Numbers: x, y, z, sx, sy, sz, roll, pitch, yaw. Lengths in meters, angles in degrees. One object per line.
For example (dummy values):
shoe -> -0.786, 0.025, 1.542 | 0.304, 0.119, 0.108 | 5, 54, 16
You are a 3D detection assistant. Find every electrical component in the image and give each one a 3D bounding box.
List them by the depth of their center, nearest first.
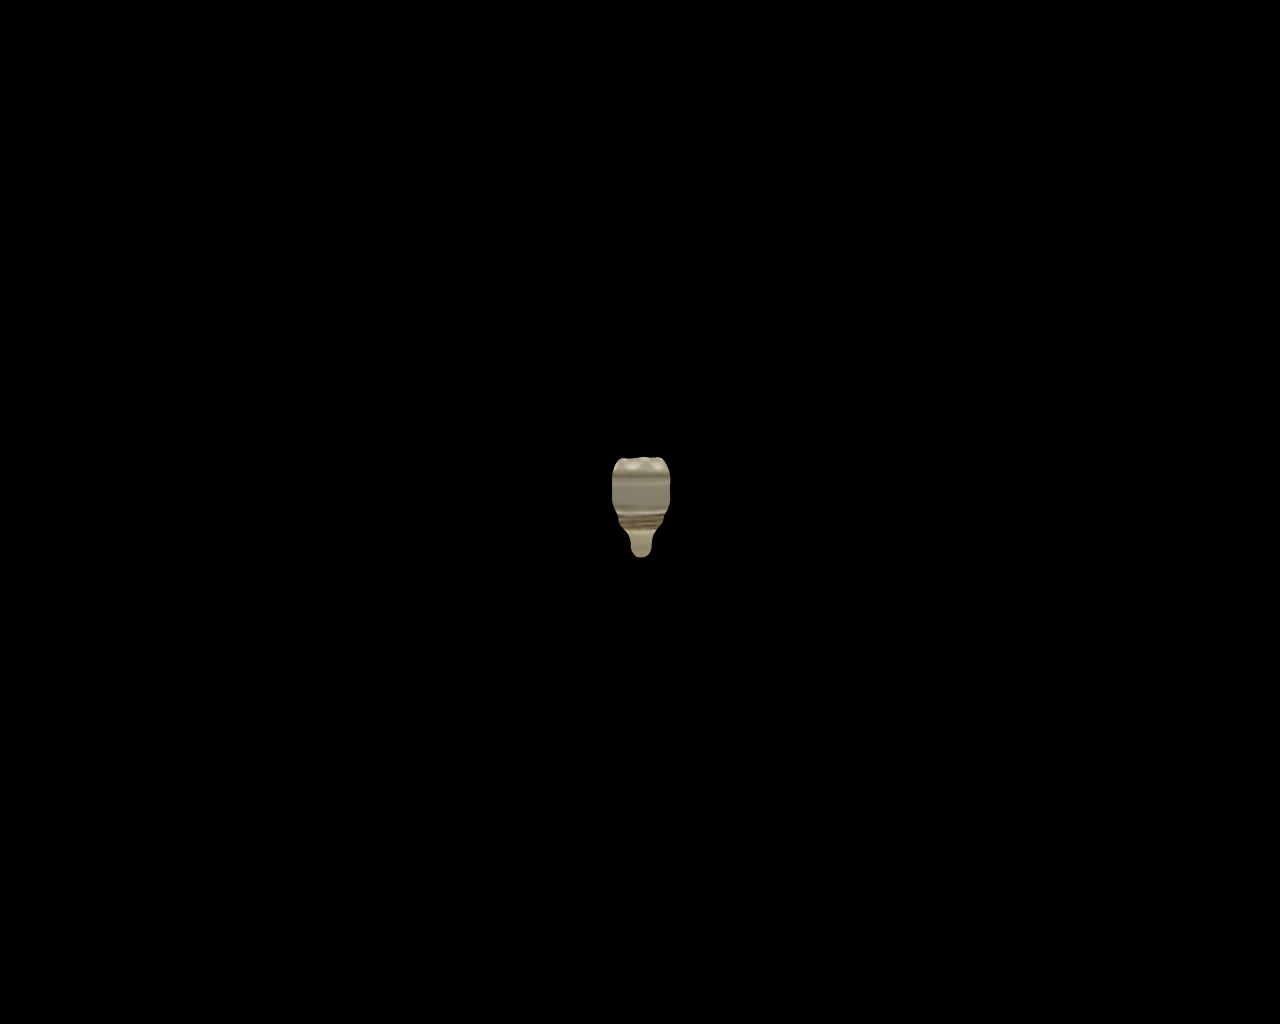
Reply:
electrical component -> 0.001, -0.003, 0.650 | 0.035, 0.061, 0.035 | 0, 2, 0
